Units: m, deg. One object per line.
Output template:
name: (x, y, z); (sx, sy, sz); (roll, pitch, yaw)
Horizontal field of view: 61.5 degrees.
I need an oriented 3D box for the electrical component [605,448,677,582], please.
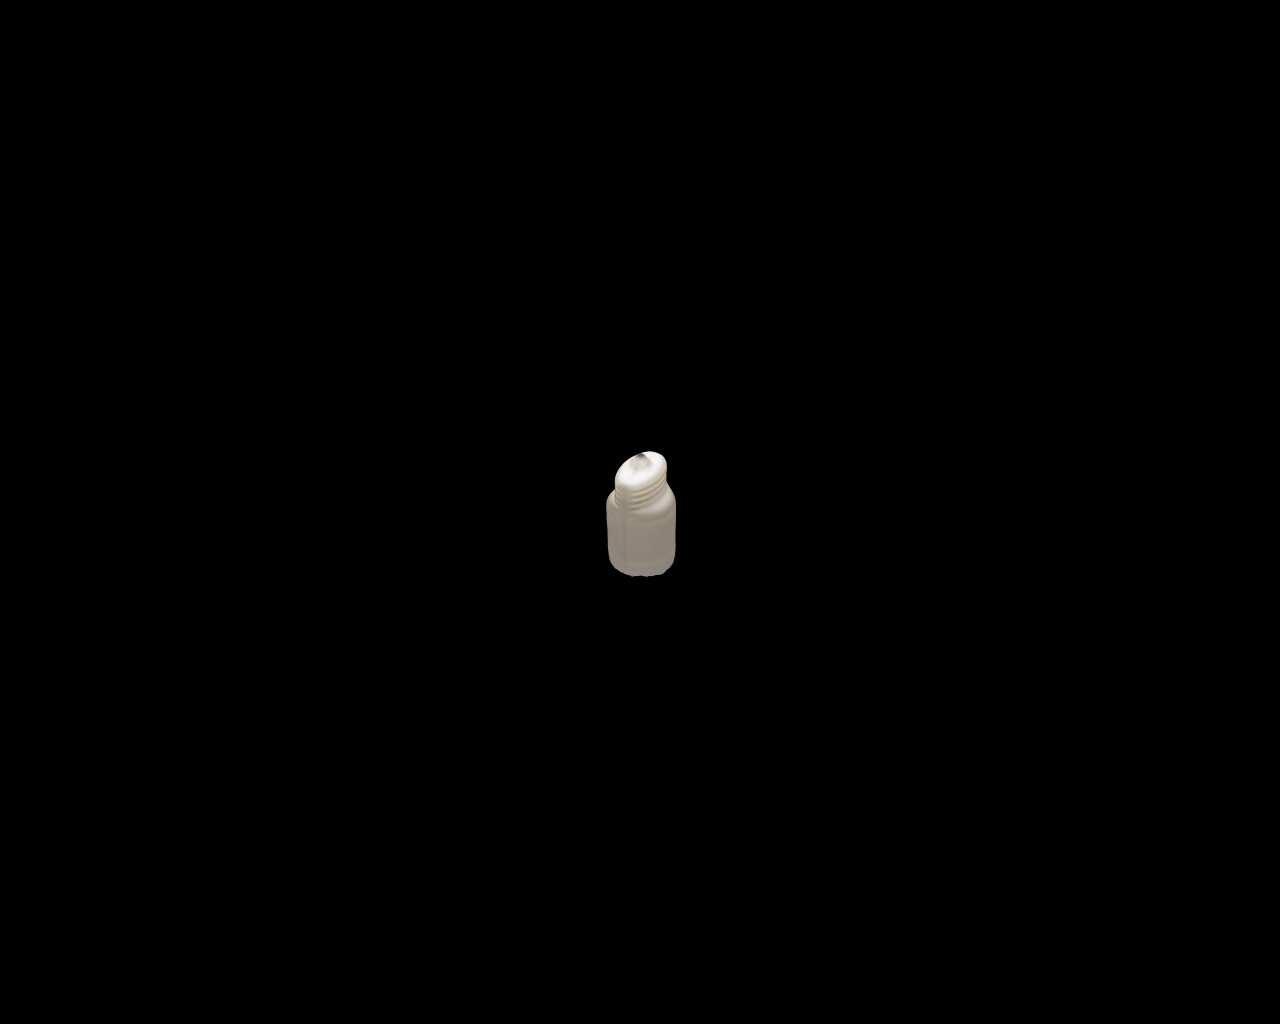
electrical component: (0.001, -0.003, 0.650); (0.043, 0.080, 0.043); (0, 37, 0)
